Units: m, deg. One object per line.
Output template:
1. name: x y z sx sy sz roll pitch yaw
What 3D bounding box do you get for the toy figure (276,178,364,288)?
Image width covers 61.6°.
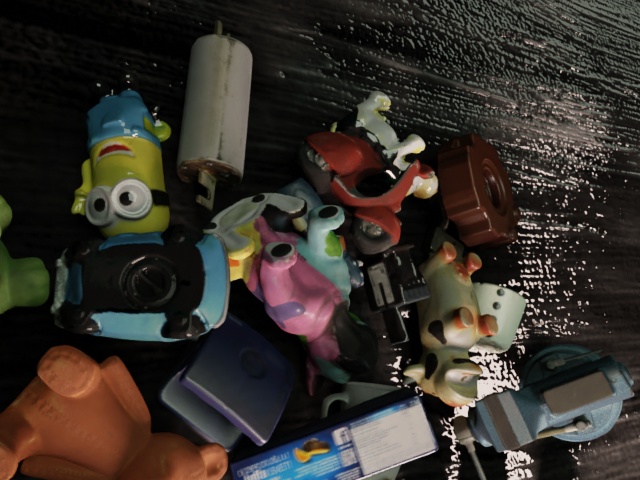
1. toy figure: 0.000 -0.003 0.667 0.064 0.058 0.154 -35 95 -34

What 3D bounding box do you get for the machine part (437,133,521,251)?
1. machine part: 0.237 -0.071 0.797 0.179 0.056 0.179 25 56 -44

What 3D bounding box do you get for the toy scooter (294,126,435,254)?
1. toy scooter: 0.062 -0.081 0.680 0.135 0.075 0.184 -36 72 -6

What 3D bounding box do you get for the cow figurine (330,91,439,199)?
1. cow figurine: 0.092 -0.114 0.751 0.098 0.068 0.167 -40 92 -28

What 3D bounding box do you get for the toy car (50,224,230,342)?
1. toy car: -0.166 0.051 0.524 0.162 0.103 0.109 -4 72 -6

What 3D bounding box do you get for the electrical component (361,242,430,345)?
1. electrical component: 0.100 0.069 0.690 0.048 0.075 0.119 -11 75 -32

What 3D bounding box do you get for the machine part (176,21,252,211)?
1. machine part: -0.122 -0.150 0.634 0.079 0.079 0.243 11 69 -27

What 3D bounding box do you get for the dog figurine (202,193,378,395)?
1. dog figurine: -0.025 0.069 0.609 0.108 0.192 0.218 -41 130 -36

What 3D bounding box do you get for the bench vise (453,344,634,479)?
1. bench vise: 0.293 0.215 0.704 0.129 0.223 0.240 57 18 24

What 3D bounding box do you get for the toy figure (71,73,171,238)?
1. toy figure: -0.200 -0.082 0.564 0.089 0.082 0.180 23 51 -56

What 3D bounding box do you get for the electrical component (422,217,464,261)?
1. electrical component: 0.183 0.014 0.787 0.063 0.021 0.094 32 60 -18

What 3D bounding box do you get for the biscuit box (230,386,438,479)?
1. biscuit box: 0.012 0.213 0.546 0.203 0.063 0.059 -19 83 -2

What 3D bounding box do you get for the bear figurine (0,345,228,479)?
1. bear figurine: -0.176 0.187 0.463 0.196 0.132 0.120 43 75 -5

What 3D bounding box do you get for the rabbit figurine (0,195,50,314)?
1. rabbit figurine: -0.306 0.007 0.418 0.159 0.170 0.121 -19 83 -34

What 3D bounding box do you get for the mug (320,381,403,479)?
1. mug: 0.052 0.219 0.610 0.109 0.081 0.107 10 77 -28

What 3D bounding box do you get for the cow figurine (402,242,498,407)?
1. cow figurine: 0.160 0.116 0.695 0.085 0.127 0.195 14 53 -26

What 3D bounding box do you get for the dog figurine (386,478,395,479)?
1. dog figurine: 0.105 0.369 0.575 0.190 0.121 0.172 59 35 -45

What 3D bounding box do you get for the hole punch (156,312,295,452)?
1. hole punch: -0.087 0.141 0.552 0.142 0.092 0.116 40 55 -8
